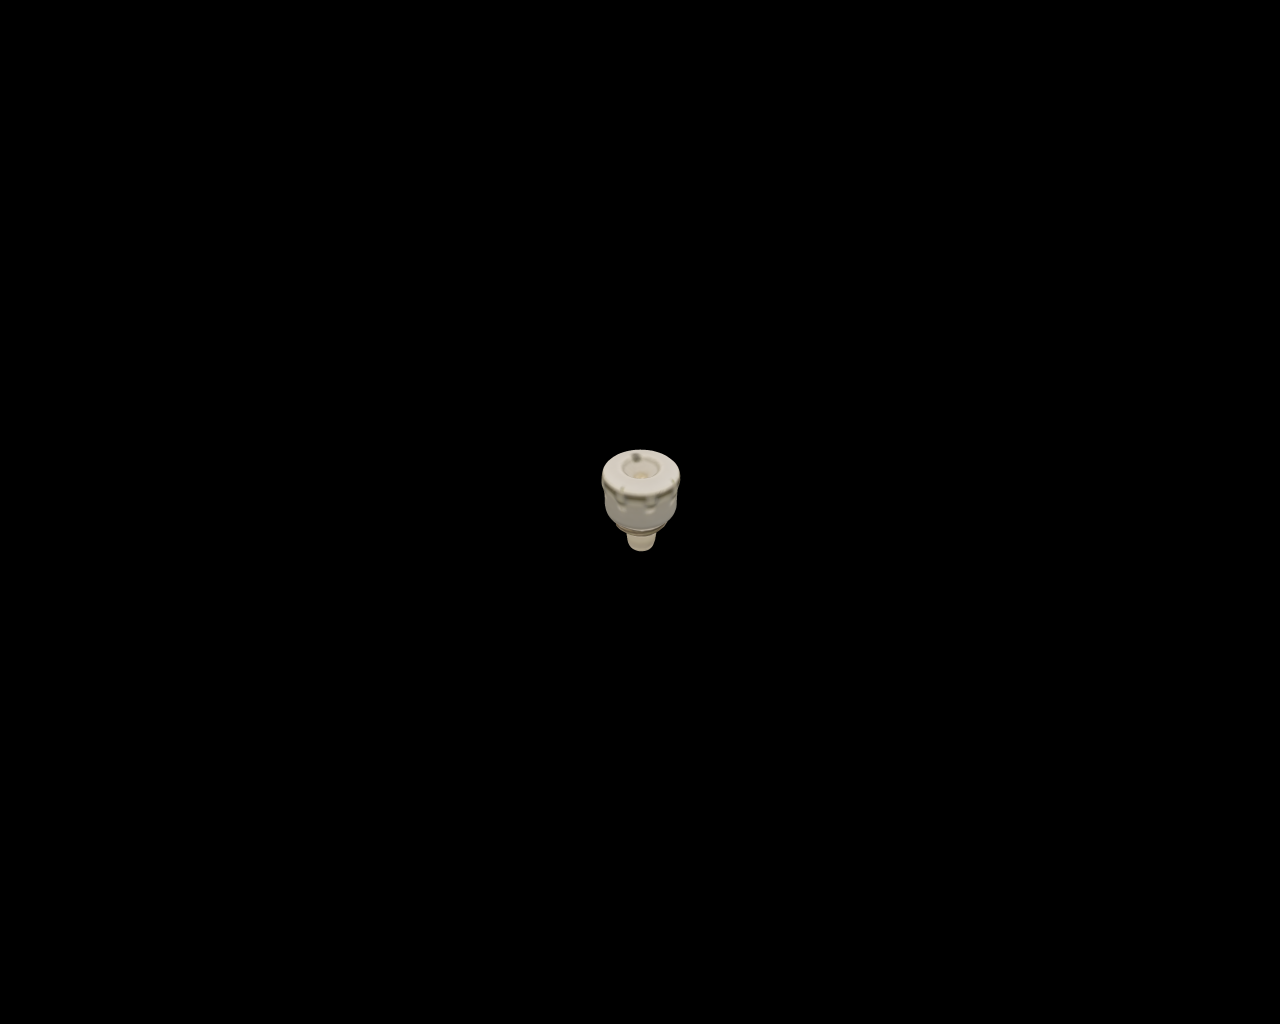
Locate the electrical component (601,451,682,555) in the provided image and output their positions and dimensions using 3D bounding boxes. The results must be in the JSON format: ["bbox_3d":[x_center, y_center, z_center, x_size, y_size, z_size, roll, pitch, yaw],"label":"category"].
[{"bbox_3d":[0.001,-0.003,0.650,0.048,0.062,0.048,0,38,0],"label":"electrical component"}]
